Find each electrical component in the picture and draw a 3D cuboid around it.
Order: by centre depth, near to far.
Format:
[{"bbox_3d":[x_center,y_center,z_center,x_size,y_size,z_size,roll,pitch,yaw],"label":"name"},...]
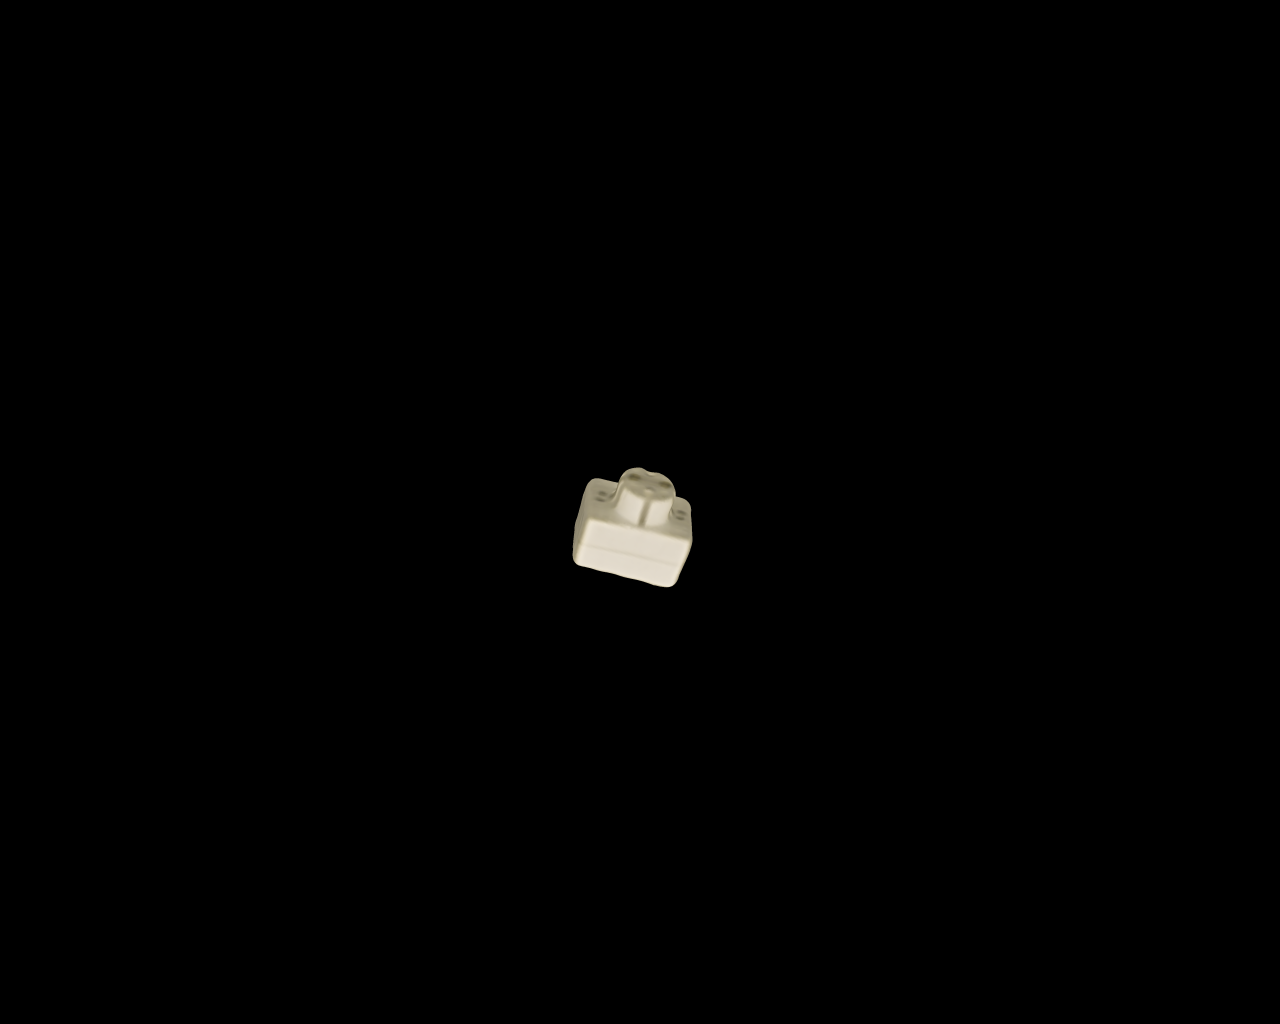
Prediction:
[{"bbox_3d":[0.001,-0.003,0.650,0.066,0.076,0.047,14,33,-9],"label":"electrical component"}]
